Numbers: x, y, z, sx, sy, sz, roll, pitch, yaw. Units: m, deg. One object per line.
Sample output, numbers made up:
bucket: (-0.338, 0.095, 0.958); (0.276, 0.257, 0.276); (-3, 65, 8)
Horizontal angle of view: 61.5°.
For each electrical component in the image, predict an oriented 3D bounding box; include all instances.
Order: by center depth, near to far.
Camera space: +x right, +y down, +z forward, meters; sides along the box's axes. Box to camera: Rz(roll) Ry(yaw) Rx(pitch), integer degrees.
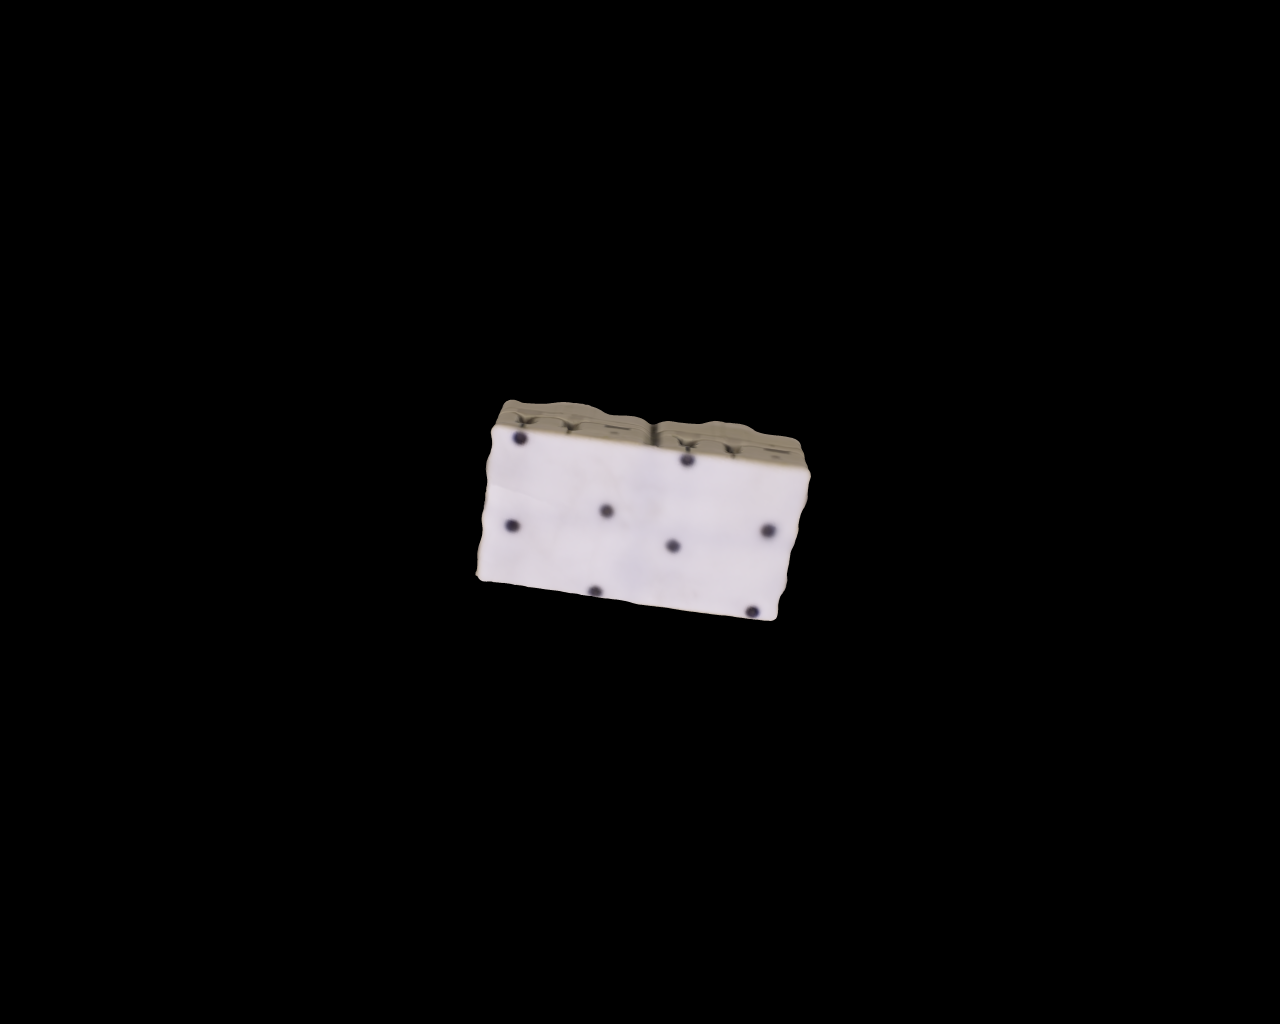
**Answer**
electrical component: (0.001, -0.003, 0.650); (0.186, 0.105, 0.060); (8, 24, -3)
